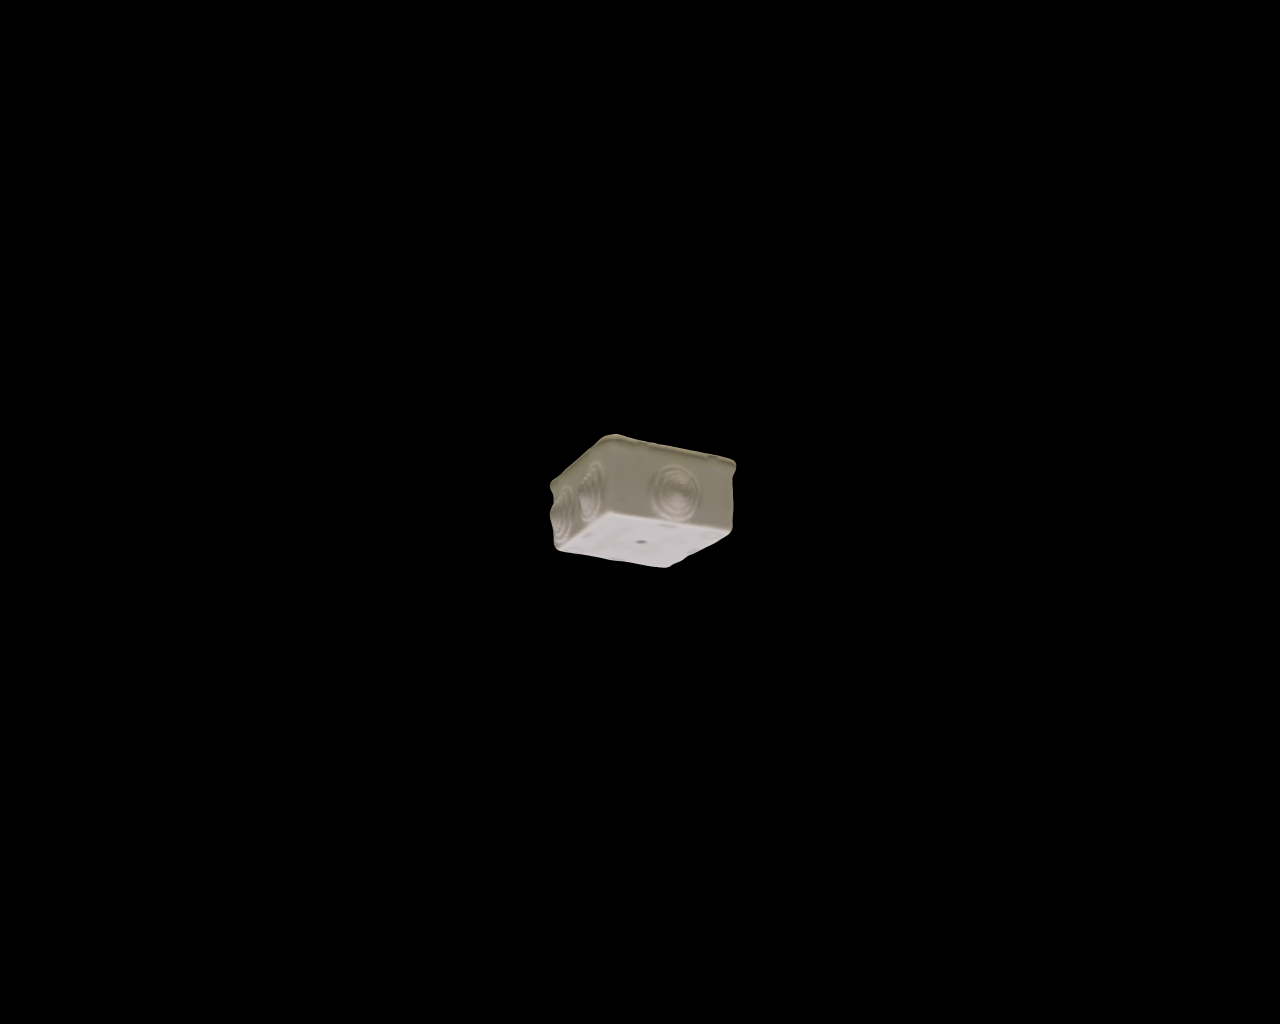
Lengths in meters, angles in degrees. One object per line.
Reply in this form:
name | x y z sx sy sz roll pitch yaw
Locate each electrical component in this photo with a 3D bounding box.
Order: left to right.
electrical component | 0.001 -0.003 0.650 0.100 0.048 0.099 10 -22 -26
